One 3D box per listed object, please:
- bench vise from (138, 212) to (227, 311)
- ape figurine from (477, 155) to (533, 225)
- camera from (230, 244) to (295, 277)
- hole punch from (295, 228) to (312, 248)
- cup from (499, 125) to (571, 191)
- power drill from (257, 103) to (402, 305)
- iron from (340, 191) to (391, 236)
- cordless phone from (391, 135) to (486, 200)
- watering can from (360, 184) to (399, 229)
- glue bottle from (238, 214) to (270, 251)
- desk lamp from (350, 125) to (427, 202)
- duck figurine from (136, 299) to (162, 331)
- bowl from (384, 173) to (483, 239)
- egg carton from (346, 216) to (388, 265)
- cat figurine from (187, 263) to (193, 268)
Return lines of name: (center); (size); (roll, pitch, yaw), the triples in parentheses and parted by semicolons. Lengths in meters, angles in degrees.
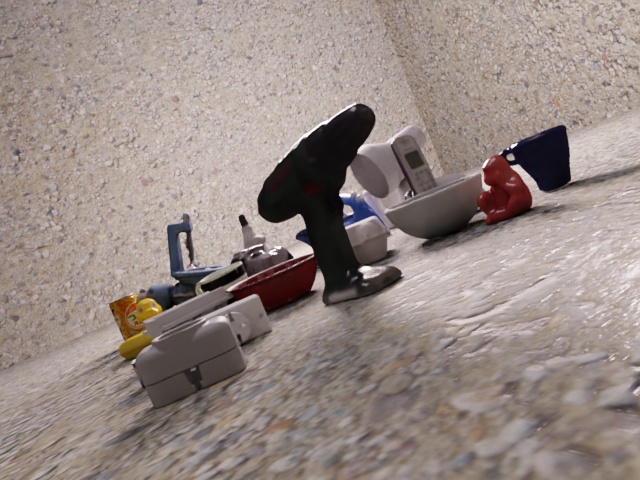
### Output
bench vise: (-0.297, 0.065, 1.215); (0.208, 0.220, 0.121); (-23, 3, -16)
ape figurine: (0.261, -0.077, 0.825); (0.076, 0.092, 0.077); (-23, 3, -13)
camera: (-0.100, 0.052, 1.137); (0.142, 0.101, 0.137); (-20, 4, 36)
hole punch: (0.012, 0.005, 1.264); (0.101, 0.091, 0.108); (-24, 3, -29)
cup: (0.357, -0.124, 0.938); (0.117, 0.095, 0.092); (-20, 4, 45)
power drill: (0.017, -0.033, 0.710); (0.076, 0.208, 0.229); (-25, 4, -43)
iron: (0.075, -0.057, 1.412); (0.119, 0.141, 0.257); (-24, 3, -29)
cordless phone: (0.218, -0.122, 1.078); (0.148, 0.185, 0.094); (-24, 3, -28)
watering can: (0.164, -0.127, 1.514); (0.101, 0.194, 0.173); (-23, 3, -1)
glue bottle: (-0.141, 0.023, 1.269); (0.078, 0.173, 0.037); (-21, 3, 24)
desk lamp: (0.190, -0.136, 1.269); (0.204, 0.213, 0.117); (-24, 3, -22)
duck figurine: (-0.322, 0.154, 1.100); (0.078, 0.086, 0.104); (-23, 3, -18)
bowl: (0.195, -0.046, 0.938); (0.167, 0.075, 0.167); (-22, 3, 1)
egg carton: (0.068, 0.006, 0.996); (0.107, 0.069, 0.150); (-22, 3, 7)
cat figurine: (-0.266, 0.102, 1.333); (0.067, 0.118, 0.128); (-20, 4, 44)
